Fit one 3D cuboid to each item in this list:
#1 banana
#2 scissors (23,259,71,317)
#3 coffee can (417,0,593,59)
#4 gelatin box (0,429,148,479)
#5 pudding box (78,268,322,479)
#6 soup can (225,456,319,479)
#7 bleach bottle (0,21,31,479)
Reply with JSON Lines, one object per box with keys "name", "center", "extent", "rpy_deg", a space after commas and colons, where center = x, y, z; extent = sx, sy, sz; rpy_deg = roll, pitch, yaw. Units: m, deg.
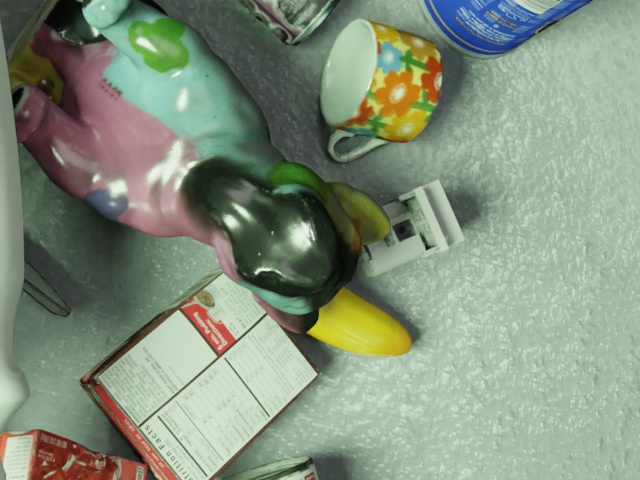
{"name": "banana", "center": [-0.019, 0.009, 0.660], "extent": [0.069, 0.037, 0.198], "rpy_deg": [-41, 97, -26]}
{"name": "scissors", "center": [-0.228, -0.020, 0.575], "extent": [0.096, 0.016, 0.202], "rpy_deg": [-34, 94, -27]}
{"name": "coffee can", "center": [0.143, -0.196, 0.729], "extent": [0.102, 0.141, 0.103], "rpy_deg": [6, 76, -25]}
{"name": "gelatin box", "center": [-0.129, 0.144, 0.551], "extent": [0.089, 0.030, 0.073], "rpy_deg": [37, 49, -50]}
{"name": "pudding box", "center": [-0.067, 0.081, 0.619], "extent": [0.113, 0.039, 0.090], "rpy_deg": [-41, 98, -27]}
{"name": "soup can", "center": [-0.022, 0.181, 0.602], "extent": [0.068, 0.069, 0.102], "rpy_deg": [-14, 84, -28]}
{"name": "bleach bottle", "center": [-0.172, -0.013, 0.473], "extent": [0.103, 0.068, 0.251], "rpy_deg": [-15, 85, 14]}
